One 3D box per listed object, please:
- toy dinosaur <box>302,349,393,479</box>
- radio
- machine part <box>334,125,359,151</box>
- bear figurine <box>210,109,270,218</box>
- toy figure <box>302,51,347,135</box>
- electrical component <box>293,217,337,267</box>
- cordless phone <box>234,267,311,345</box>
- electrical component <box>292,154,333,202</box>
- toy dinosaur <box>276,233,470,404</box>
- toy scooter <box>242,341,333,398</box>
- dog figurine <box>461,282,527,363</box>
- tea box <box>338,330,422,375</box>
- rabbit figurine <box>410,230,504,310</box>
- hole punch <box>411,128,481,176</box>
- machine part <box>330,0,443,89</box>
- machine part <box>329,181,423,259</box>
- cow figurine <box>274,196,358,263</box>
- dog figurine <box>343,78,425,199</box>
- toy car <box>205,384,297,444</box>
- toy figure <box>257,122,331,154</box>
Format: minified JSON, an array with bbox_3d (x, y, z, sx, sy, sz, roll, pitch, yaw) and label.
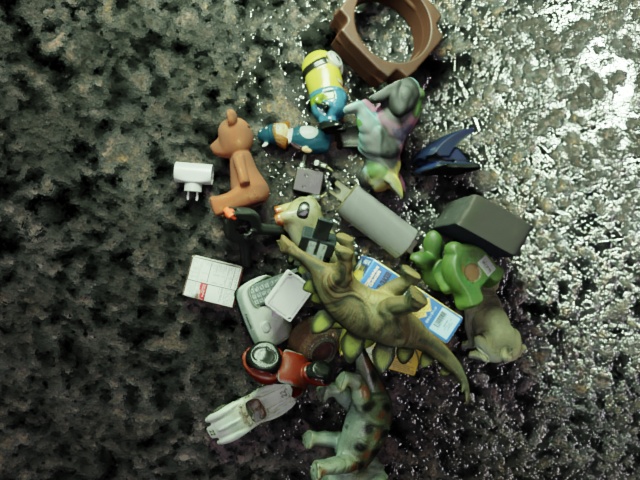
[{"bbox_3d":[0.083,0.377,1.106,0.192,0.131,0.404,18,95,-27],"label":"toy dinosaur"},{"bbox_3d":[0.321,-0.025,1.091,0.131,0.229,0.073,31,88,0],"label":"radio"},{"bbox_3d":[0.101,-0.222,1.168,0.139,0.039,0.084,0,96,-6],"label":"machine part"},{"bbox_3d":[-0.183,-0.156,1.109,0.132,0.120,0.195,-22,90,0],"label":"bear figurine"},{"bbox_3d":[0.011,-0.311,1.126,0.089,0.082,0.180,-3,80,-8],"label":"toy figure"},{"bbox_3d":[-0.005,0.003,1.062,0.075,0.048,0.119,13,117,-2],"label":"electrical component"},{"bbox_3d":[-0.073,0.133,1.122,0.184,0.089,0.146,-21,92,4],"label":"cordless phone"},{"bbox_3d":[-0.018,-0.129,1.156,0.078,0.045,0.102,17,89,-6],"label":"electrical component"},{"bbox_3d":[0.110,0.139,0.991,0.471,0.105,0.198,33,117,2],"label":"toy dinosaur"},{"bbox_3d":[-0.070,0.269,1.084,0.184,0.135,0.075,15,56,-2],"label":"toy scooter"},{"bbox_3d":[0.358,0.146,1.127,0.121,0.172,0.190,-9,98,-15],"label":"dog figurine"},{"bbox_3d":[0.132,0.218,1.158,0.170,0.068,0.098,18,90,-5],"label":"tea box"},{"bbox_3d":[0.259,0.067,1.112,0.159,0.170,0.121,43,70,-8],"label":"rabbit figurine"},{"bbox_3d":[0.263,-0.183,1.136,0.116,0.142,0.092,-6,93,-18],"label":"hole punch"},{"bbox_3d":[0.137,-0.436,1.125,0.201,0.087,0.201,41,76,-8],"label":"machine part"},{"bbox_3d":[0.121,-0.039,1.151,0.243,0.079,0.079,38,88,-5],"label":"machine part"},{"bbox_3d":[-0.002,-0.003,1.133,0.127,0.085,0.194,-24,110,10],"label":"cow figurine"},{"bbox_3d":[0.149,-0.197,1.097,0.192,0.108,0.219,-22,102,16],"label":"dog figurine"},{"bbox_3d":[-0.147,0.364,1.145,0.202,0.056,0.073,-27,93,-4],"label":"toy car"},{"bbox_3d":[-0.056,-0.220,1.147,0.154,0.064,0.057,9,116,-8],"label":"toy figure"}]
